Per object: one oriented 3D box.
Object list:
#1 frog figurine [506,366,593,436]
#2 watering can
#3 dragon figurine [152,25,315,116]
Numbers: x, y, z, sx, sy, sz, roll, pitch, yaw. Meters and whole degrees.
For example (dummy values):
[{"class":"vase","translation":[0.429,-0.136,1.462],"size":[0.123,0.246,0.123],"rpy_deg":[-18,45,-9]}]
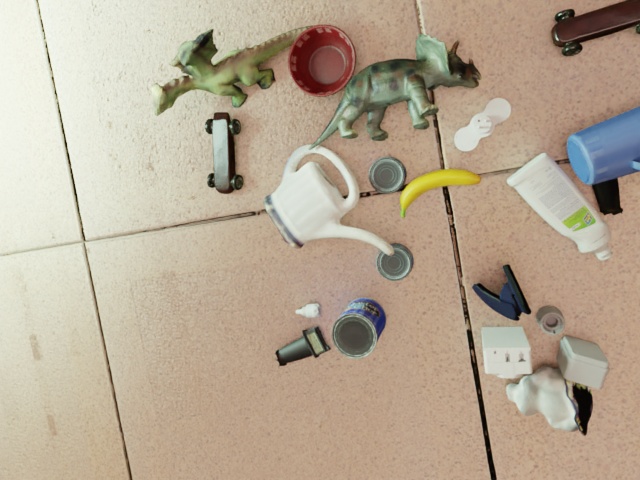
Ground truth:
[{"class":"frog figurine","translation":[0.498,0.345,1.121],"size":[0.158,0.124,0.137],"rpy_deg":[-17,102,52]},{"class":"watering can","translation":[0.004,-0.060,1.185],"size":[0.222,0.103,0.353],"rpy_deg":[-37,67,14]},{"class":"dragon figurine","translation":[-0.214,-0.403,1.163],"size":[0.407,0.244,0.123],"rpy_deg":[-31,84,18]}]
